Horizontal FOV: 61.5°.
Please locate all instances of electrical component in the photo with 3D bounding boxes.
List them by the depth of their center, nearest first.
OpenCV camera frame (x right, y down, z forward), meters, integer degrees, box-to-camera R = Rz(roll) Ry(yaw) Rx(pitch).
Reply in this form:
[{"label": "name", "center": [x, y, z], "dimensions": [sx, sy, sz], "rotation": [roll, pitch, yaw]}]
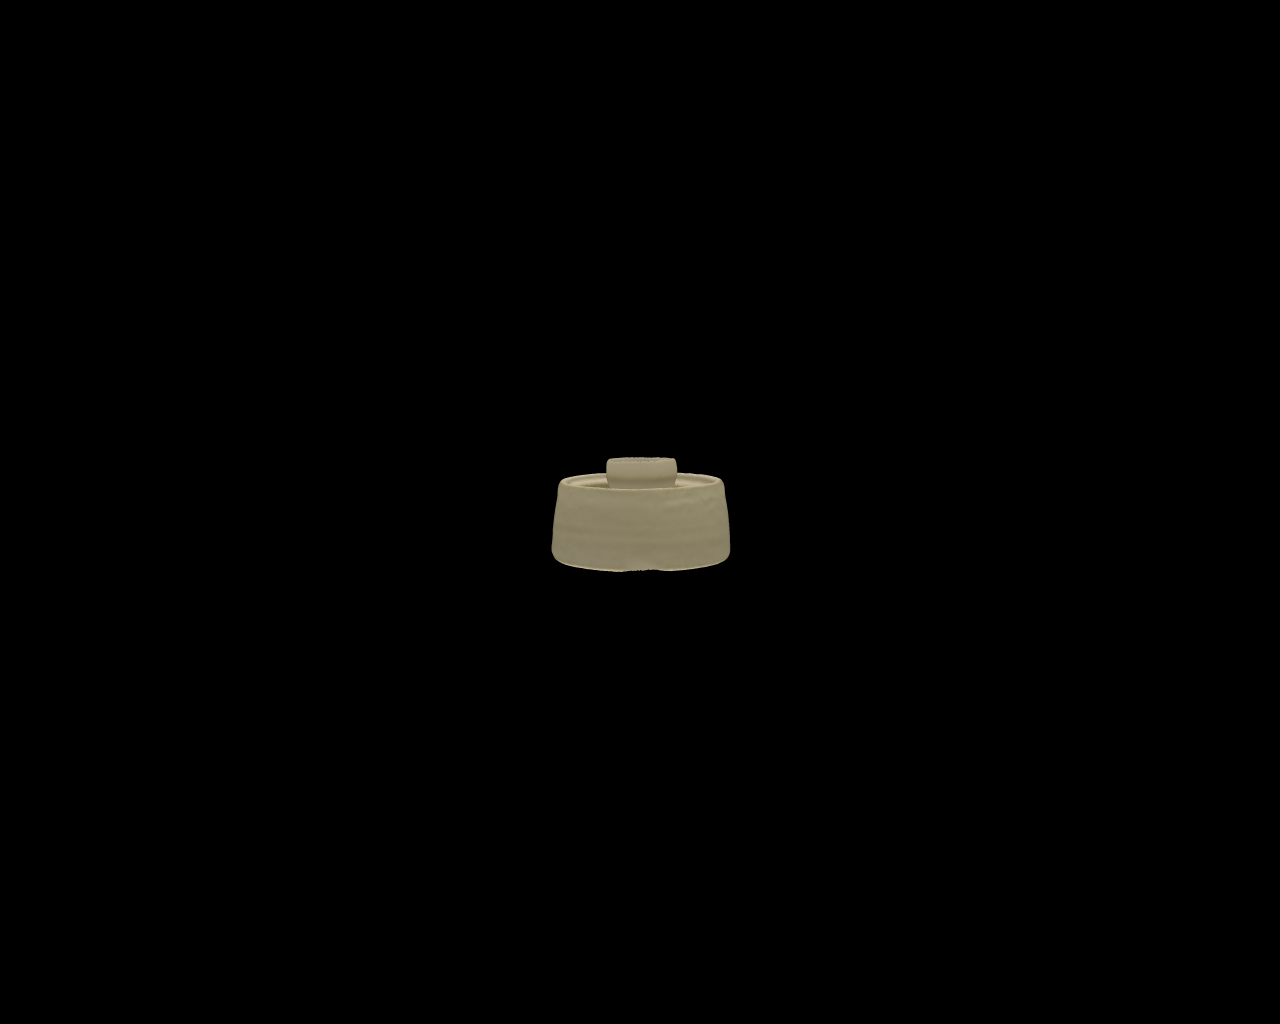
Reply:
[{"label": "electrical component", "center": [0.001, -0.003, 0.650], "dimensions": [0.108, 0.060, 0.108], "rotation": [0, 7, 0]}]
